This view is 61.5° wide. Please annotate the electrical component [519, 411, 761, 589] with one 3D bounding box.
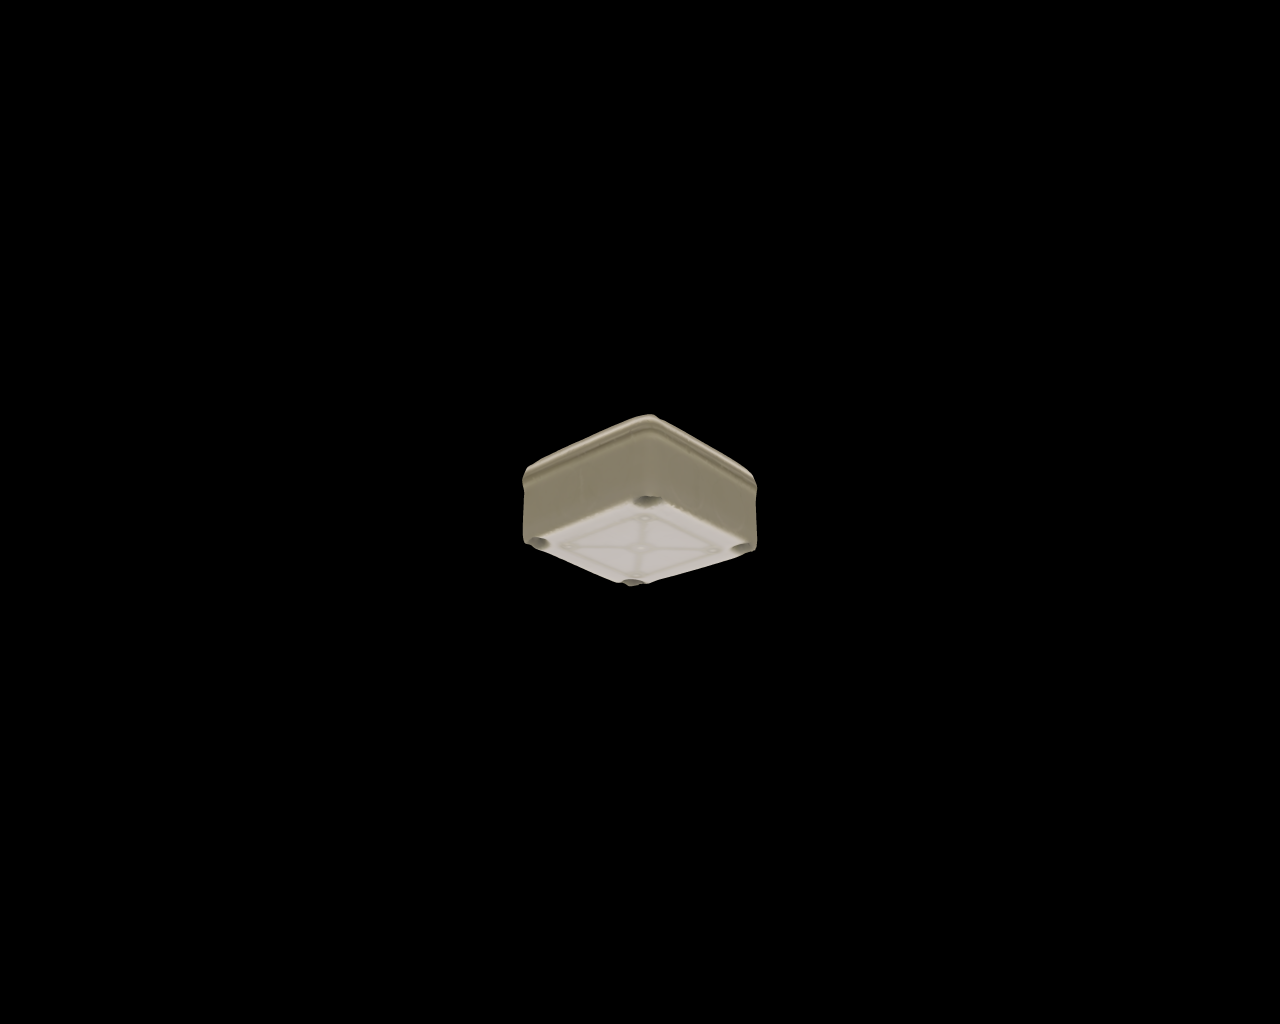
[{"bbox_3d":[0.001,-0.003,0.650,0.108,0.056,0.108,-20,-32,36],"label":"electrical component"}]
